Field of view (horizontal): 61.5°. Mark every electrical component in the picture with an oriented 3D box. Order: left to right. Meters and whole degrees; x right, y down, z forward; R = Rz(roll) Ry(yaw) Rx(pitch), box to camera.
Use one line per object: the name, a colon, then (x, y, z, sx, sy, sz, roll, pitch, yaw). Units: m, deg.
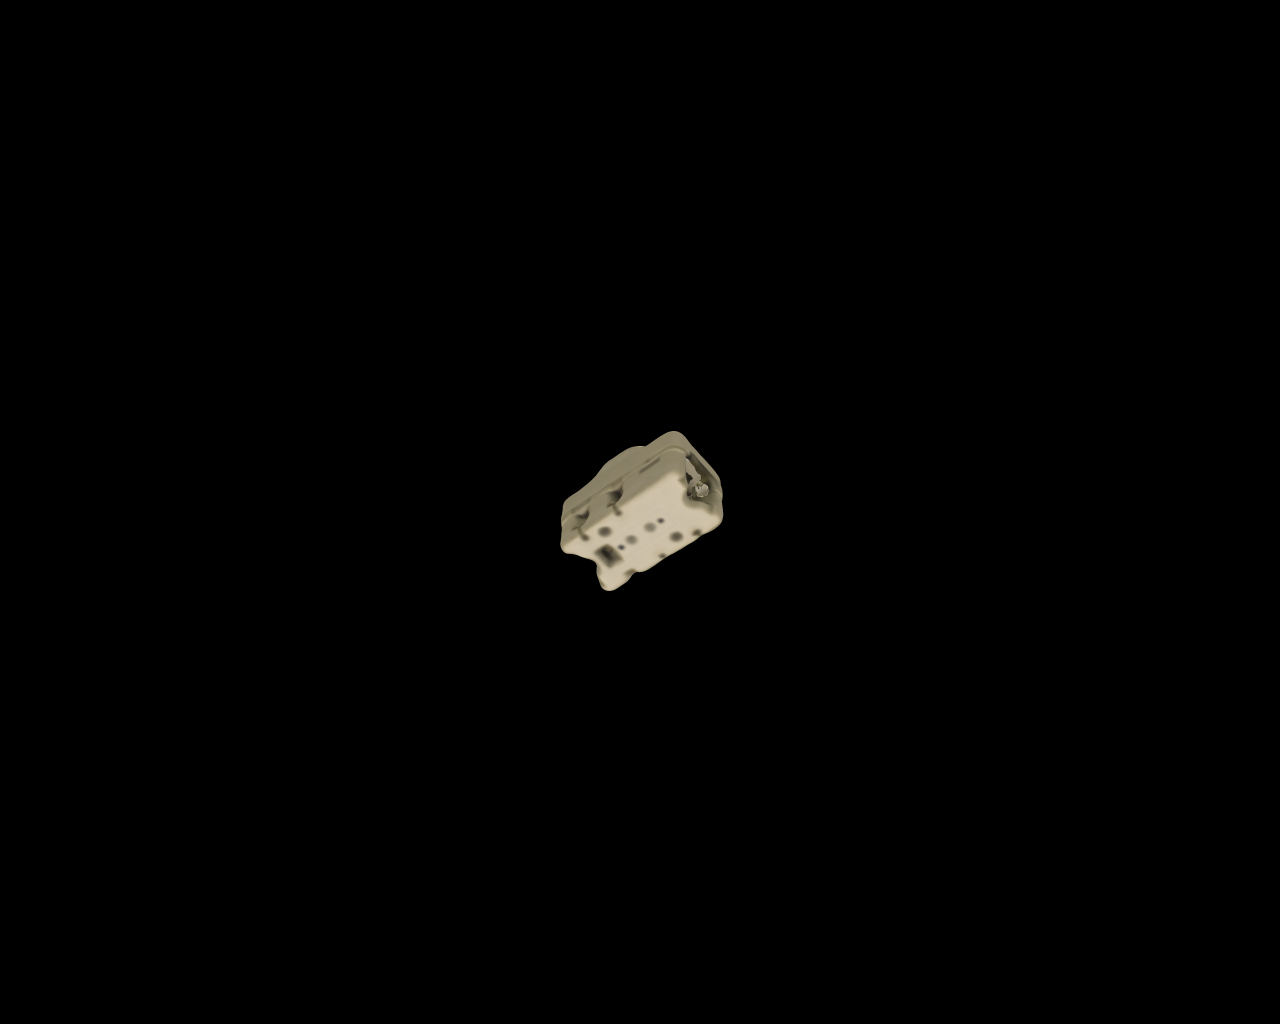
electrical component: (0.001, -0.003, 0.650, 0.089, 0.050, 0.056, -33, 29, 21)
